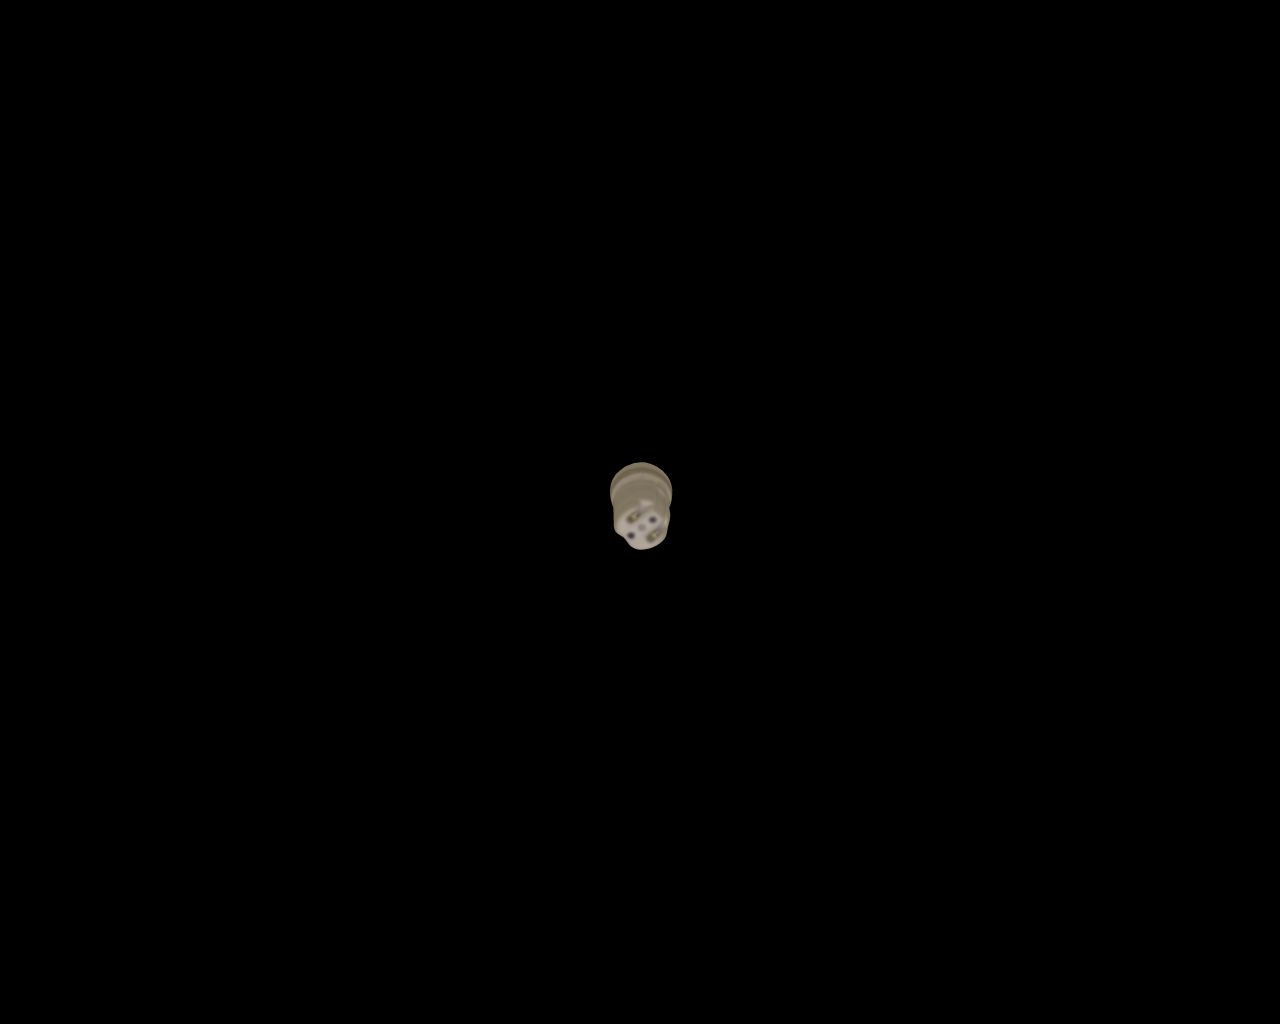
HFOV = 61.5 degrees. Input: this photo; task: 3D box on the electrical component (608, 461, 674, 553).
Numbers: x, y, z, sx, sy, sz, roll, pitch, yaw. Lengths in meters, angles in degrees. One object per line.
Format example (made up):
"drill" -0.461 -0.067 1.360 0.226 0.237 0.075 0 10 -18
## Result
"electrical component" 0.001 -0.003 0.650 0.040 0.040 0.046 0 34 0
